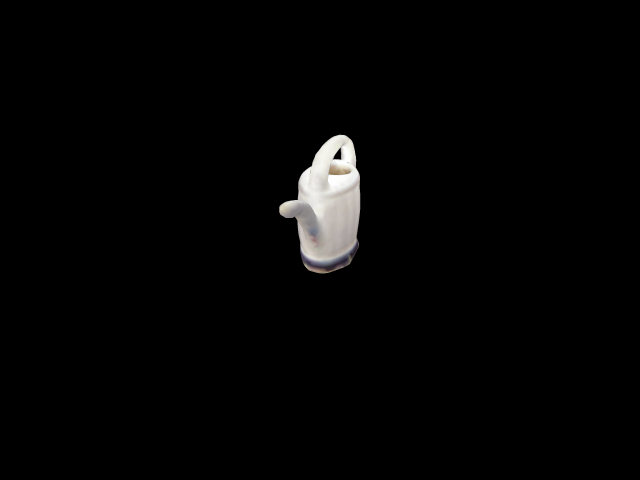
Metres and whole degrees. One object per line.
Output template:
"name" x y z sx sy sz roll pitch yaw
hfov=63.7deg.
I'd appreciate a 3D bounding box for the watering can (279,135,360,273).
"watering can" 0.003 -0.043 0.850 0.104 0.220 0.354 8 29 16
